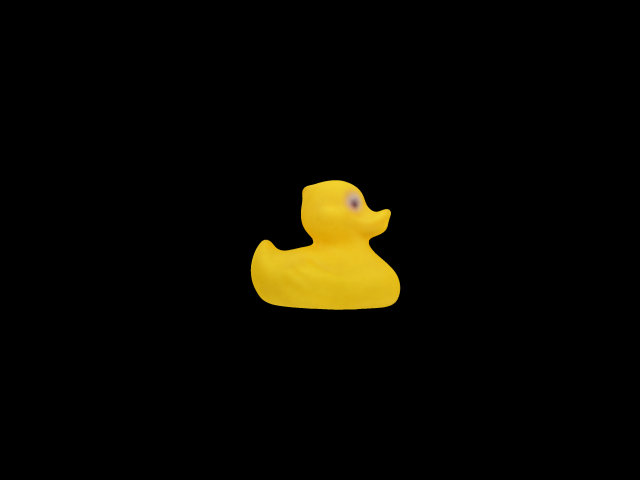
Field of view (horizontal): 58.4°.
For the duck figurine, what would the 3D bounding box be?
[{"bbox_3d":[0.004,0.001,0.400,0.104,0.086,0.077,0,4,7],"label":"duck figurine"}]
